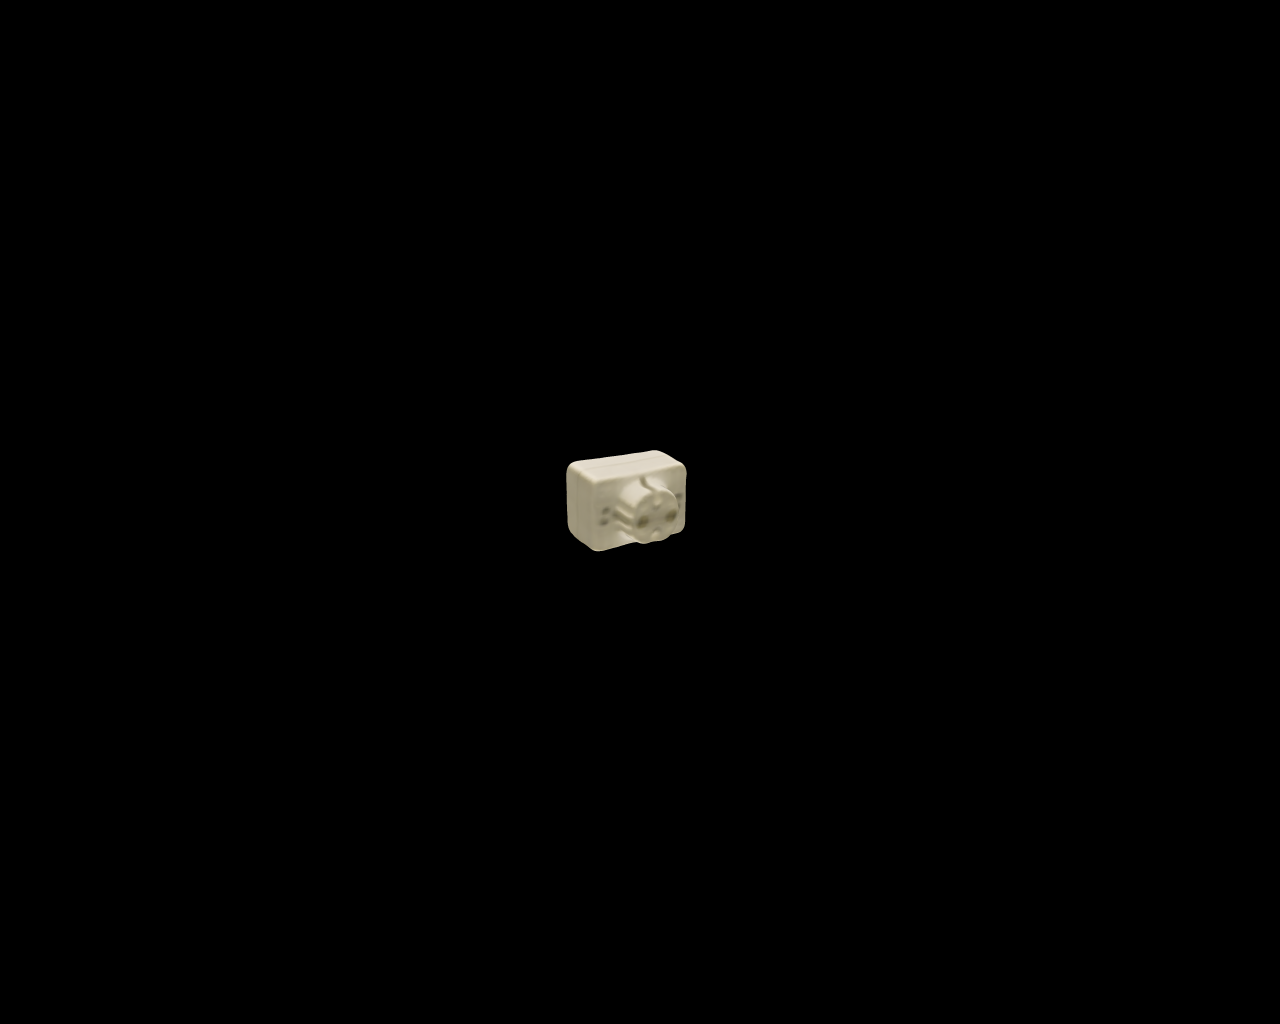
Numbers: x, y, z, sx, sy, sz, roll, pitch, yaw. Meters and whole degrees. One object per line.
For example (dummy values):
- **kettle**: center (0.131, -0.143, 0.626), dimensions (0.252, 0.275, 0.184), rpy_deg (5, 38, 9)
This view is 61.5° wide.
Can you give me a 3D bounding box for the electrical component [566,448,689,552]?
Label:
- **electrical component**: center (0.001, -0.003, 0.650), dimensions (0.066, 0.047, 0.077), rpy_deg (-11, 23, -27)
